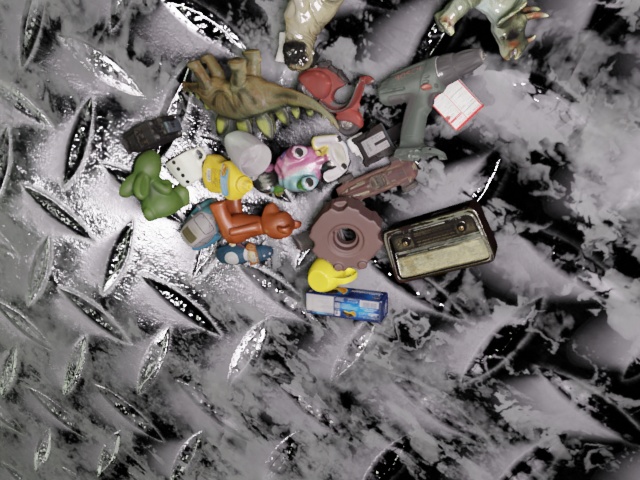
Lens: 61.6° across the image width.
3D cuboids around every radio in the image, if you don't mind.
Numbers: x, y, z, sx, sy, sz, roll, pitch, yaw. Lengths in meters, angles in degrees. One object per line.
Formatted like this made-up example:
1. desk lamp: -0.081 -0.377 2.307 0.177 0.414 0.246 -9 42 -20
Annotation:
1. radio: 0.264 0.004 1.200 0.230 0.073 0.131 -17 100 26

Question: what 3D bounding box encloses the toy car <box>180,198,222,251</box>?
1. toy car: -0.317 -0.032 1.421 0.162 0.103 0.109 -35 90 26

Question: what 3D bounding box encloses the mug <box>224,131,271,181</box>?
1. mug: -0.169 -0.195 1.224 0.107 0.081 0.109 46 157 36

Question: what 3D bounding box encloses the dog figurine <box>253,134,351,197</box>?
1. dog figurine: -0.053 -0.166 1.269 0.219 0.191 0.108 -8 106 60

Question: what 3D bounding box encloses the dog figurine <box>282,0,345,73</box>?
1. dog figurine: -0.004 -0.466 1.147 0.172 0.121 0.190 -5 118 8

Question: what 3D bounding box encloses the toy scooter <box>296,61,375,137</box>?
1. toy scooter: 0.043 -0.331 1.184 0.184 0.075 0.135 42 118 2

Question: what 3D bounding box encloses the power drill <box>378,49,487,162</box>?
1. power drill: 0.219 -0.266 1.083 0.232 0.086 0.207 1 91 40

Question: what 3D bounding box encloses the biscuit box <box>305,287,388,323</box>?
1. biscuit box: 0.067 0.157 1.342 0.203 0.063 0.059 5 108 21

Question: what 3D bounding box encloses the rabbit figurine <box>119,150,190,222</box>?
1. rabbit figurine: -0.447 -0.145 1.404 0.121 0.159 0.170 3 117 32

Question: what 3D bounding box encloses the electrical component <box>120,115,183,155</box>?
1. electrical component: -0.424 -0.272 1.379 0.134 0.115 0.058 -17 102 29

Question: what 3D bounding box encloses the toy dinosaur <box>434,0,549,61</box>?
1. toy dinosaur: 0.267 -0.520 1.008 0.192 0.131 0.404 -31 89 16

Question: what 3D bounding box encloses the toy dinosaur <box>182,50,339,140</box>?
1. toy dinosaur: -0.161 -0.328 1.233 0.472 0.105 0.198 14 132 37

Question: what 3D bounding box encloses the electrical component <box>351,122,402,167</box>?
1. electrical component: 0.136 -0.215 1.173 0.119 0.048 0.074 -24 97 5

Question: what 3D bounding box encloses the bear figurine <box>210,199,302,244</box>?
1. bear figurine: -0.155 -0.056 1.336 0.196 0.120 0.131 -12 99 24

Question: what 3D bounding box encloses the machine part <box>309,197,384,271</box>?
1. machine part: 0.062 -0.011 1.253 0.179 0.056 0.179 4 119 7

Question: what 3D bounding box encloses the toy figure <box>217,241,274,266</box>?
1. toy figure: -0.197 0.038 1.421 0.155 0.058 0.064 -2 145 22

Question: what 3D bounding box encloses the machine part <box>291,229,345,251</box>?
1. machine part: -0.003 -0.004 1.333 0.139 0.039 0.084 -11 108 24

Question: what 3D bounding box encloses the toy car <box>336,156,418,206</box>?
1. toy car: 0.127 -0.131 1.228 0.202 0.053 0.089 -19 102 26
